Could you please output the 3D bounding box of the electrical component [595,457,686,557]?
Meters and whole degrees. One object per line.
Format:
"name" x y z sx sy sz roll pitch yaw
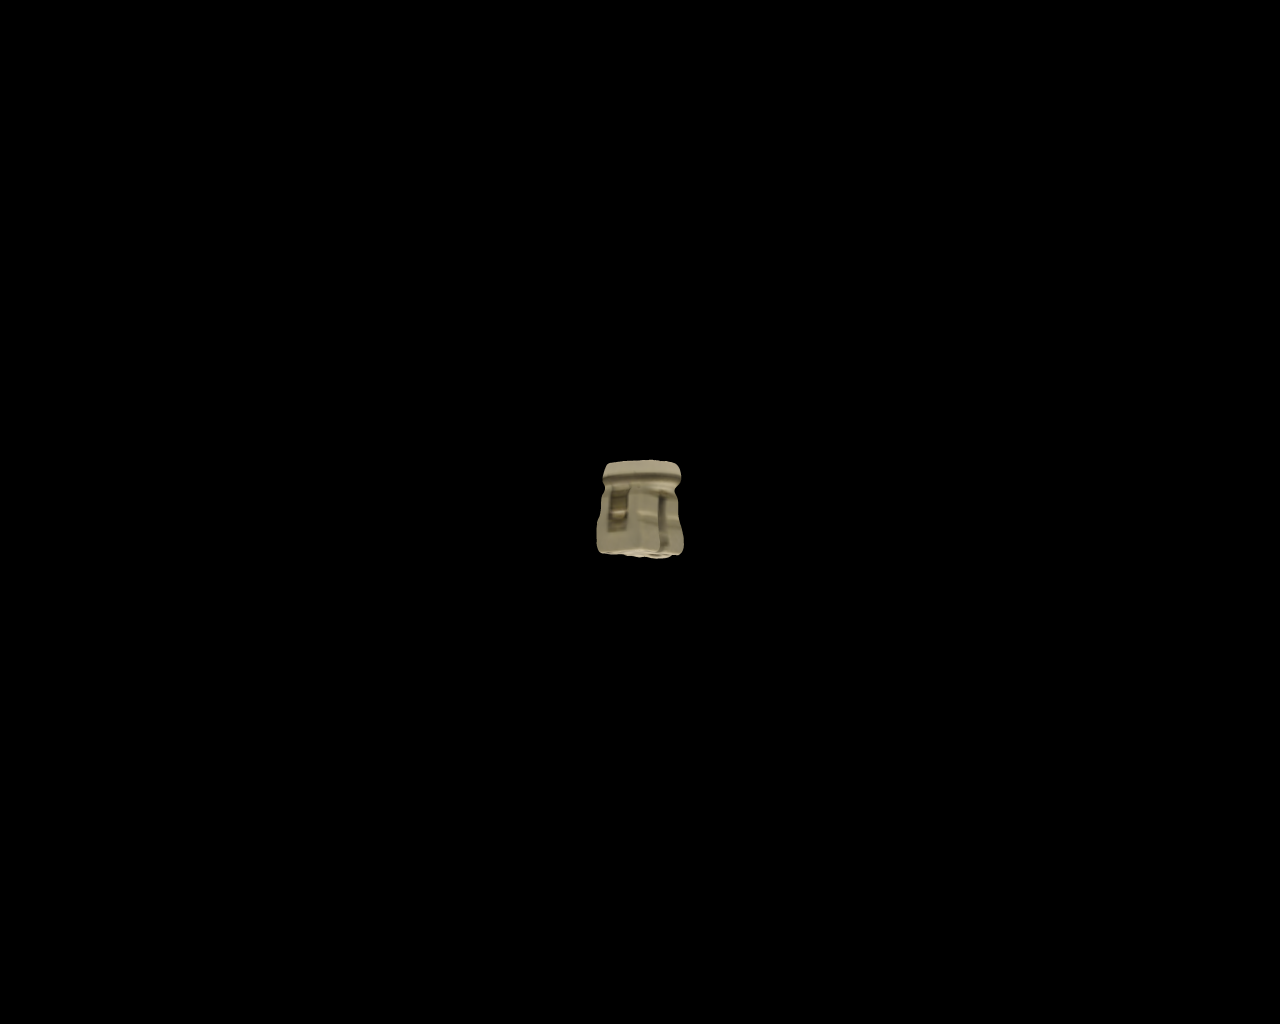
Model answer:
"electrical component" 0.001 -0.003 0.650 0.048 0.055 0.066 -5 -8 35
